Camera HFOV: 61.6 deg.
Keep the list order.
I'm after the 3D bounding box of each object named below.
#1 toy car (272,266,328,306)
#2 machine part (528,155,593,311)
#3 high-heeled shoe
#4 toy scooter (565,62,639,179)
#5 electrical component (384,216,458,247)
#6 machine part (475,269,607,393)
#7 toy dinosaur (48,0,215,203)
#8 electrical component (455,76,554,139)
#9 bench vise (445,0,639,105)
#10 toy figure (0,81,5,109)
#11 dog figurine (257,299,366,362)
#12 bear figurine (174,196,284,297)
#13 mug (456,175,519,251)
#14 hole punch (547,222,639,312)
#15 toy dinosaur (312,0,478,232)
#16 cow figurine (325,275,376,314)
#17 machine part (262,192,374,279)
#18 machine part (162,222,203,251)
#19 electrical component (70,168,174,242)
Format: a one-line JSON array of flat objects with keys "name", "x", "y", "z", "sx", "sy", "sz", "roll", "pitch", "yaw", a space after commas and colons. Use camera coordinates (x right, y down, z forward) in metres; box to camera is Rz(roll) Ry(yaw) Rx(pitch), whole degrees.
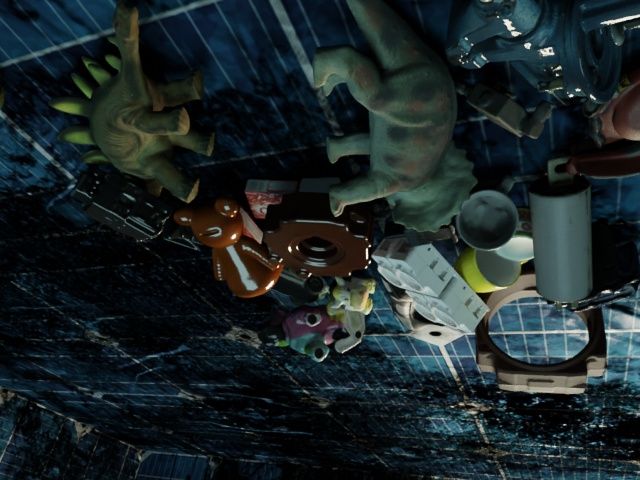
[{"name": "toy car", "x": -0.076, "y": 0.073, "z": 1.060, "sx": 0.201, "sy": 0.056, "sz": 0.073, "roll": 25, "pitch": 139, "yaw": -23}, {"name": "machine part", "x": 0.337, "y": -0.001, "z": 0.750, "sx": 0.079, "sy": 0.079, "sz": 0.242, "roll": -5, "pitch": 119, "yaw": 22}, {"name": "high-heeled shoe", "x": 0.149, "y": 0.088, "z": 1.032, "sx": 0.248, "sy": 0.086, "sz": 0.145, "roll": 53, "pitch": 162, "yaw": -24}, {"name": "toy scooter", "x": 0.350, "y": -0.124, "z": 0.621, "sx": 0.135, "sy": 0.075, "sz": 0.183, "roll": -12, "pitch": 144, "yaw": 28}, {"name": "electrical component", "x": 0.151, "y": -0.032, "z": 0.820, "sx": 0.119, "sy": 0.075, "sz": 0.047, "roll": -3, "pitch": 144, "yaw": 26}, {"name": "machine part", "x": 0.367, "y": 0.149, "z": 0.910, "sx": 0.201, "sy": 0.201, "sz": 0.087, "roll": -2, "pitch": 142, "yaw": 20}, {"name": "toy dinosaur", "x": -0.254, "y": -0.140, "z": 0.755, "sx": 0.199, "sy": 0.105, "sz": 0.471, "roll": 19, "pitch": 151, "yaw": 0}, {"name": "electrical component", "x": 0.208, "y": -0.153, "z": 0.602, "sx": 0.078, "sy": 0.102, "sz": 0.045, "roll": 23, "pitch": 108, "yaw": -37}, {"name": "bench vise", "x": 0.244, "y": -0.201, "z": 0.476, "sx": 0.241, "sy": 0.129, "sz": 0.223, "roll": 2, "pitch": 158, "yaw": 45}, {"name": "toy figure", "x": -0.471, "y": -0.230, "z": 0.694, "sx": 0.089, "sy": 0.082, "sz": 0.180, "roll": 18, "pitch": 144, "yaw": -7}, {"name": "dog figurine", "x": -0.027, "y": 0.184, "z": 1.165, "sx": 0.191, "sy": 0.108, "sz": 0.219, "roll": -17, "pitch": -175, "yaw": -31}, {"name": "bear figurine", "x": -0.142, "y": -0.003, "z": 0.883, "sx": 0.120, "sy": 0.132, "sz": 0.195, "roll": -18, "pitch": 120, "yaw": 17}, {"name": "mug", "x": 0.239, "y": -0.042, "z": 0.766, "sx": 0.081, "sy": 0.109, "sz": 0.107, "roll": 23, "pitch": -173, "yaw": 10}, {"name": "hole punch", "x": 0.428, "y": 0.050, "z": 0.832, "sx": 0.092, "sy": 0.116, "sz": 0.142, "roll": 23, "pitch": 146, "yaw": -32}, {"name": "toy dinosaur", "x": 0.095, "y": -0.146, "z": 0.634, "sx": 0.192, "sy": 0.131, "sz": 0.404, "roll": -6, "pitch": 141, "yaw": 2}, {"name": "cow figurine", "x": 0.052, "y": 0.095, "z": 0.996, "sx": 0.098, "sy": 0.068, "sz": 0.167, "roll": 12, "pitch": 176, "yaw": 10}, {"name": "machine part", "x": -0.002, "y": -0.002, "z": 0.809, "sx": 0.179, "sy": 0.056, "sz": 0.179, "roll": 5, "pitch": 147, "yaw": 3}, {"name": "machine part", "x": -0.246, "y": -0.010, "z": 0.978, "sx": 0.084, "sy": 0.039, "sz": 0.139, "roll": 30, "pitch": 162, "yaw": -20}, {"name": "electrical component", "x": -0.303, "y": -0.052, "z": 0.810, "sx": 0.134, "sy": 0.058, "sz": 0.115, "roll": 32, "pitch": 158, "yaw": -23}]
